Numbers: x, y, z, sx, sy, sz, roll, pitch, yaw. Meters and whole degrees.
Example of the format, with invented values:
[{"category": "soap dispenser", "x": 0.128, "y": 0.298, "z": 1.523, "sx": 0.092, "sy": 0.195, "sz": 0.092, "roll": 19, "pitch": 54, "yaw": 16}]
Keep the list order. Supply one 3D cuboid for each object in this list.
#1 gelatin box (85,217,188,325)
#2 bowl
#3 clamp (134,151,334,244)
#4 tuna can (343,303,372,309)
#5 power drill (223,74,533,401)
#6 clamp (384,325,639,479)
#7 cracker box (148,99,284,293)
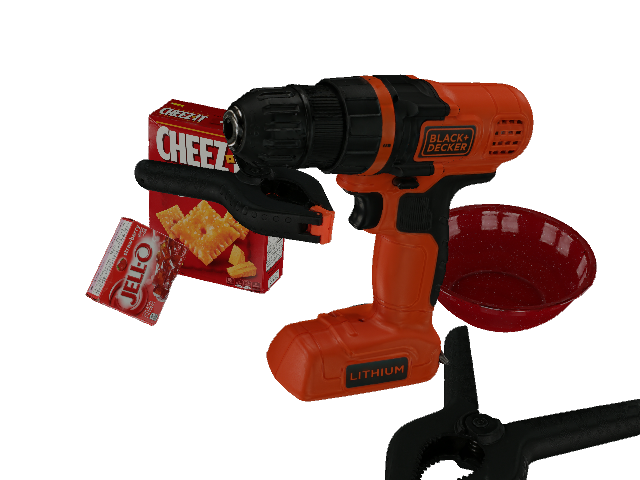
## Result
[{"category": "gelatin box", "x": -0.183, "y": 0.031, "z": 1.072, "sx": 0.073, "sy": 0.089, "sz": 0.030, "roll": 29, "pitch": -9, "yaw": -38}, {"category": "bowl", "x": 0.160, "y": 0.032, "z": 0.952, "sx": 0.162, "sy": 0.055, "sz": 0.162, "roll": 1, "pitch": 35, "yaw": -1}, {"category": "clamp", "x": -0.065, "y": -0.042, "z": 0.861, "sx": 0.120, "sy": 0.039, "sz": 0.172, "roll": -28, "pitch": 43, "yaw": -30}, {"category": "tuna can", "x": 0.049, "y": 0.101, "z": 1.125, "sx": 0.086, "sy": 0.034, "sz": 0.086, "roll": -7, "pitch": 26, "yaw": 3}, {"category": "power drill", "x": 0.022, "y": -0.002, "z": 0.596, "sx": 0.184, "sy": 0.188, "sz": 0.057, "roll": -4, "pitch": 32, "yaw": -28}, {"category": "clamp", "x": 0.104, "y": 0.132, "z": 0.736, "sx": 0.209, "sy": 0.036, "sz": 0.165, "roll": -27, "pitch": 38, "yaw": -36}, {"category": "cracker box", "x": -0.129, "y": -0.052, "z": 1.326, "sx": 0.164, "sy": 0.214, "sz": 0.072, "roll": 13, "pitch": 30, "yaw": 17}]
